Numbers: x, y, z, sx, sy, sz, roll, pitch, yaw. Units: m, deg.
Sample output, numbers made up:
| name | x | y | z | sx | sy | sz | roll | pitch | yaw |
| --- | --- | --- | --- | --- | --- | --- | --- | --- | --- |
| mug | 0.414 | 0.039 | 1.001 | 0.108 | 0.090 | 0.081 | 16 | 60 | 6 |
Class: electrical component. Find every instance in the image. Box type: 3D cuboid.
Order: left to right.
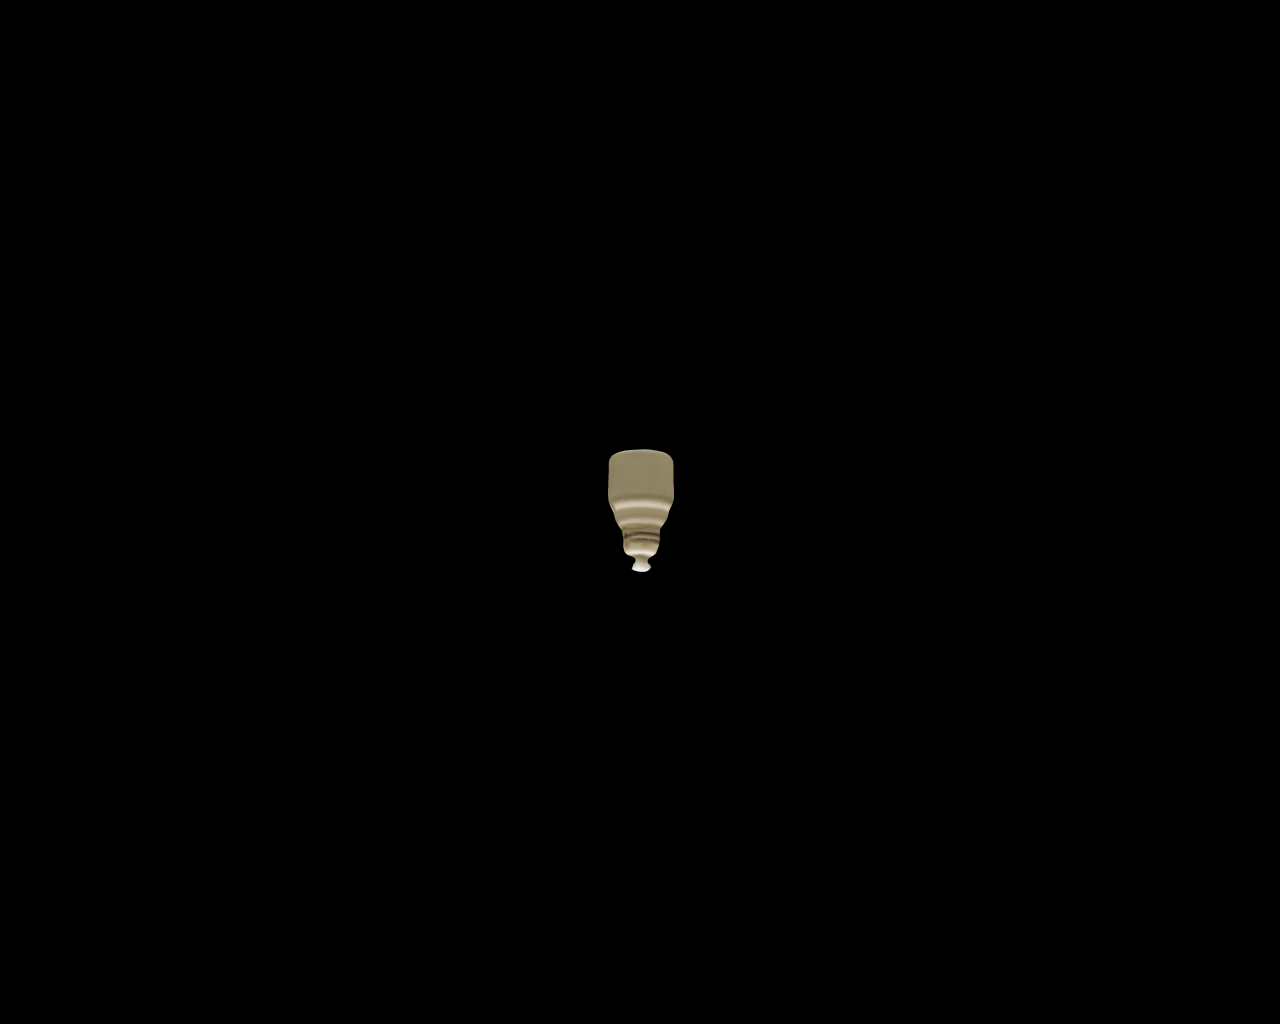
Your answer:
| name | x | y | z | sx | sy | sz | roll | pitch | yaw |
| --- | --- | --- | --- | --- | --- | --- | --- | --- | --- |
| electrical component | 0.001 | -0.003 | 0.650 | 0.040 | 0.078 | 0.040 | 0 | -12 | 0 |
